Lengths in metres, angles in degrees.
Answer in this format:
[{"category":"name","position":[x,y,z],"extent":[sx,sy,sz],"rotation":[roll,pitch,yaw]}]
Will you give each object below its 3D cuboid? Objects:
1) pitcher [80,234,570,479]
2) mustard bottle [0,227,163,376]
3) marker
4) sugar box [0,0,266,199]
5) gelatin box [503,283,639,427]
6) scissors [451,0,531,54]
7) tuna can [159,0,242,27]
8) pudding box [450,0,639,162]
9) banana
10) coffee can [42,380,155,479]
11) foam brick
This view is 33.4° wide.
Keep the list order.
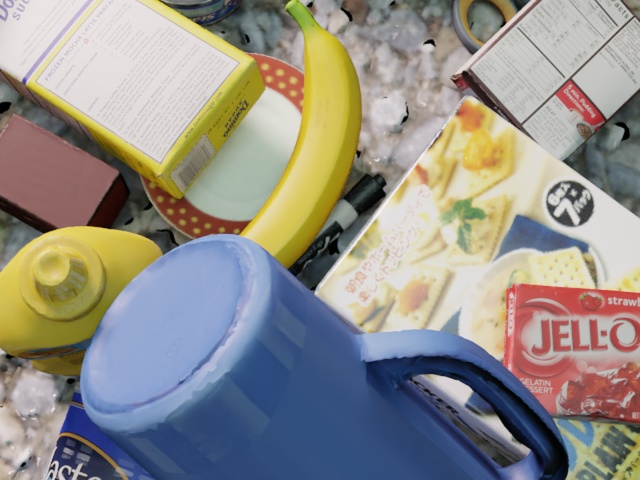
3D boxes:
[{"category":"pitcher","position":[0.006,0.103,0.533],"extent":[0.242,0.145,0.149],"rotation":[48,62,-35]},{"category":"mustard bottle","position":[-0.126,0.033,0.574],"extent":[0.096,0.192,0.058],"rotation":[-18,80,-7]},{"category":"marker","position":[-0.004,0.001,0.672],"extent":[0.121,0.020,0.020],"rotation":[-42,83,-7]},{"category":"sugar box","position":[-0.132,-0.111,0.664],"extent":[0.176,0.048,0.093],"rotation":[33,78,19]},{"category":"gelatin box","position":[0.147,0.064,0.595],"extent":[0.089,0.030,0.073],"rotation":[5,79,-2]},{"category":"scissors","position":[0.085,-0.199,0.724],"extent":[0.202,0.016,0.096],"rotation":[38,79,5]},{"category":"tuna can","position":[-0.087,-0.186,0.703],"extent":[0.086,0.034,0.086],"rotation":[1,78,-3]},{"category":"pudding box","position":[0.156,-0.111,0.688],"extent":[0.113,0.039,0.090],"rotation":[-43,93,-8]},{"category":"banana","position":[-0.017,-0.044,0.651],"extent":[0.069,0.037,0.198],"rotation":[17,82,-5]},{"category":"coffee can","position":[-0.111,0.161,0.593],"extent":[0.103,0.103,0.140],"rotation":[19,78,1]},{"category":"foam brick","position":[-0.165,-0.032,0.657],"extent":[0.078,0.053,0.051],"rotation":[29,78,4]}]
